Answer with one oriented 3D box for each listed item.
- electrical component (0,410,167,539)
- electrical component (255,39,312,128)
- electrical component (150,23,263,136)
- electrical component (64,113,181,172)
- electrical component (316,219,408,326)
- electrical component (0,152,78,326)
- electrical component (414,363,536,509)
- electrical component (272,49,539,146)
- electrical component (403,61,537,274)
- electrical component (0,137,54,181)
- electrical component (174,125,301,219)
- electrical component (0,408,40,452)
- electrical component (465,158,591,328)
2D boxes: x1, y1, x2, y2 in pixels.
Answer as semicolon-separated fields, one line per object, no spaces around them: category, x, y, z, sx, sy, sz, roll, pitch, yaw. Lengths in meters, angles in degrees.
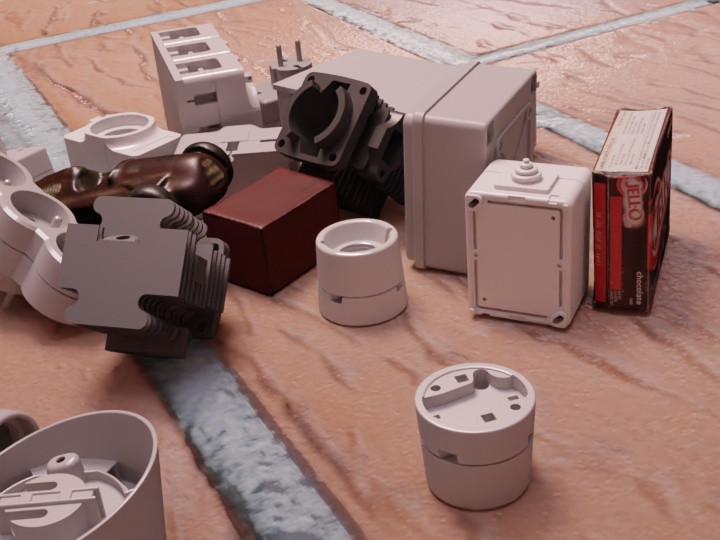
electrical component;-0.131;0.108;0.462;0.099;0.064;0.099;-5;28;2
electrical component;-0.059;-0.162;0.936;0.083;0.075;0.047;-21;32;-26
electrical component;-0.127;-0.142;0.896;0.062;0.089;0.150;-12;29;-13
electrical component;-0.183;-0.087;0.842;0.089;0.055;0.050;17;36;36
electrical component;0.000;0.000;0.656;0.055;0.047;0.055;-4;28;2
electrical component;-0.219;-0.010;0.686;0.138;0.073;0.052;40;22;17
electrical component;0.054;0.078;0.503;0.055;0.047;0.055;-4;28;2
electrical component;0.036;-0.121;0.859;0.186;0.060;0.105;19;37;38
electrical component;0.074;-0.068;0.706;0.056;0.108;0.108;11;32;22
electrical component;-0.284;-0.078;0.814;0.047;0.075;0.083;0;26;38
electrical component;-0.091;-0.075;0.808;0.089;0.050;0.055;-4;29;3
electrical component;-0.190;0.088;0.538;0.046;0.040;0.040;5;30;29
electrical component;0.101;-0.024;0.631;0.062;0.096;0.061;8;31;23
